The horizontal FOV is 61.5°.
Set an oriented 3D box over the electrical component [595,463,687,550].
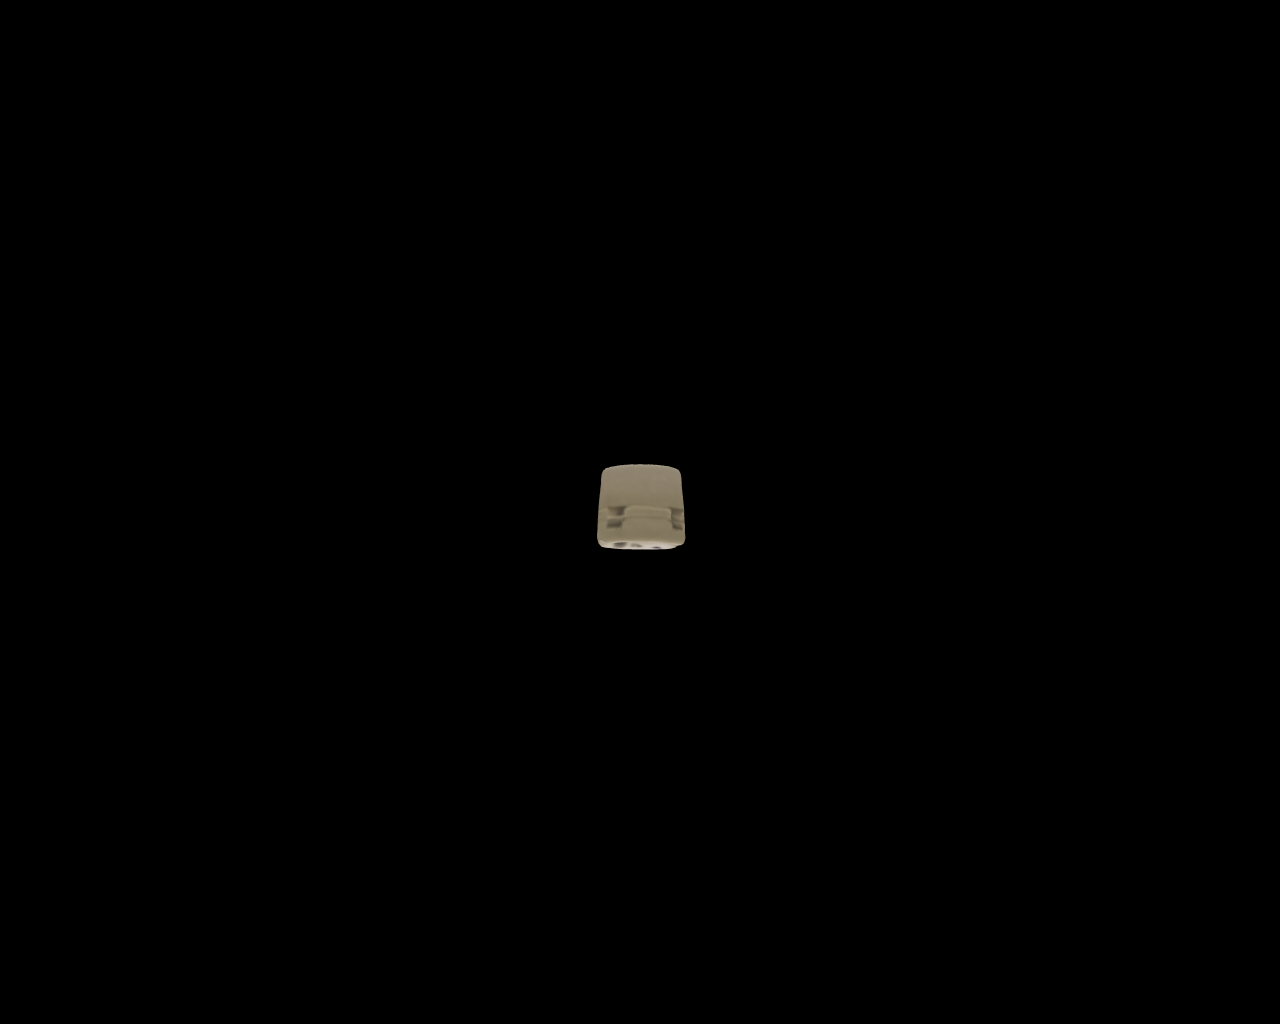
[{"bbox_3d":[0.001,-0.003,0.650,0.055,0.047,0.055,0,-7,0],"label":"electrical component"}]
